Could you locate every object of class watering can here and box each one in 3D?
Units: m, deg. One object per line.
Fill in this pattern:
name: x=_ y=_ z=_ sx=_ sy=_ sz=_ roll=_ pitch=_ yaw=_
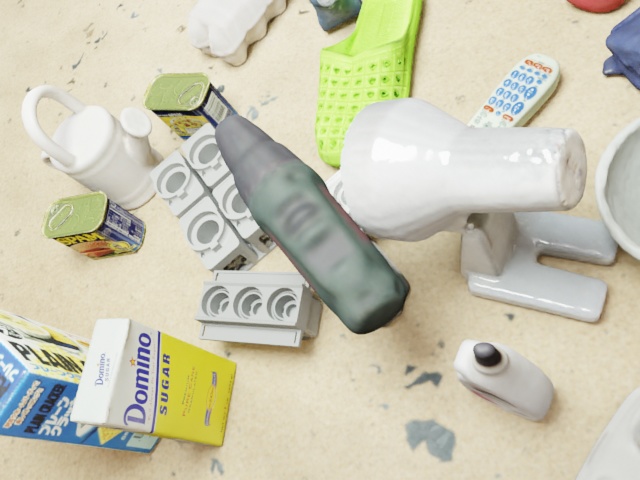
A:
watering can: x=-0.293 y=-0.128 z=0.742 sx=0.172 sy=0.195 sz=0.100 roll=-29 pitch=58 yaw=10

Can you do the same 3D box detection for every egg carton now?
egg carton: x=-0.121 y=-0.330 z=0.832 sx=0.107 sy=0.070 sz=0.150 roll=30 pitch=82 yaw=32

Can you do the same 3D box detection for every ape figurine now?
ape figurine: x=0.298 y=-0.297 z=0.613 sx=0.077 sy=0.092 sz=0.076 roll=-24 pitch=59 yaw=13

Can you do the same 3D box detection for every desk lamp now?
desk lamp: x=0.143 y=-0.030 z=0.488 sx=0.202 sy=0.214 sz=0.118 roll=12 pitch=72 yaw=29

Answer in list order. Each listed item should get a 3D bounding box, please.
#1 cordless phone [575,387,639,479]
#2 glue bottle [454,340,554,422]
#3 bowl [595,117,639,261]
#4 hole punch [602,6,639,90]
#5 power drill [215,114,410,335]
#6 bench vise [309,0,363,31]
cordless phone: x=0.228 y=0.158 z=0.379 sx=0.093 sy=0.186 sz=0.148 roll=28 pitch=81 yaw=32
glue bottle: x=0.139 y=0.104 z=0.451 sx=0.077 sy=0.174 sz=0.037 roll=16 pitch=75 yaw=30
bowl: x=0.325 y=-0.033 z=0.489 sx=0.167 sy=0.075 sz=0.167 roll=-10 pitch=63 yaw=20
hole punch: x=0.341 y=-0.200 z=0.549 sx=0.108 sy=0.091 sz=0.101 roll=-36 pitch=57 yaw=5
power drill: x=0.005 y=0.002 z=0.538 sx=0.075 sy=0.209 sz=0.229 roll=-41 pitch=57 yaw=2
bench vise: x=-0.013 y=-0.396 z=0.724 sx=0.121 sy=0.220 sz=0.207 roll=-39 pitch=57 yaw=4
